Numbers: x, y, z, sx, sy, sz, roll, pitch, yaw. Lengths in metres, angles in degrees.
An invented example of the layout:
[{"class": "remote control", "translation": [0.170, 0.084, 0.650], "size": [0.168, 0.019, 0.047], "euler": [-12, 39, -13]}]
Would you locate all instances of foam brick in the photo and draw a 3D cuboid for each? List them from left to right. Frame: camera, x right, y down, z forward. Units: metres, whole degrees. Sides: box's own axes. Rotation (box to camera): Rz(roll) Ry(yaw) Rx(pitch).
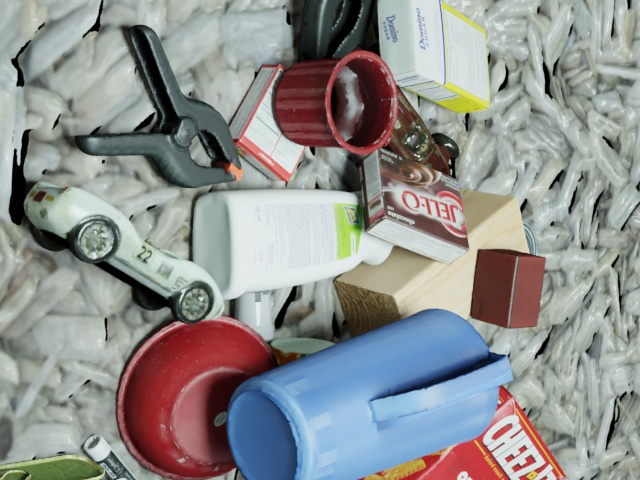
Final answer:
[{"class": "foam brick", "translation": [0.198, 0.050, 1.125], "size": [0.051, 0.053, 0.078], "euler": [-1, 100, -42]}]

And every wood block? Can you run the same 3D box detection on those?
[{"class": "wood block", "translation": [0.125, 0.035, 1.154], "size": [0.205, 0.091, 0.090], "euler": [-36, 121, -32]}]

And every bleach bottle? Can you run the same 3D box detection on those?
[{"class": "bleach bottle", "translation": [-0.007, 0.001, 1.046], "size": [0.250, 0.068, 0.102], "euler": [-1, 91, -44]}]

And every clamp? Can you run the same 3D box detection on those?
[{"class": "clamp", "translation": [-0.128, -0.107, 0.934], "size": [0.171, 0.039, 0.120], "euler": [25, 87, -48]}, {"class": "clamp", "translation": [0.039, -0.255, 1.044], "size": [0.164, 0.036, 0.210], "euler": [10, 103, -57]}]

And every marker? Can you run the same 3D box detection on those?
[{"class": "marker", "translation": [-0.174, 0.221, 0.967], "size": [0.020, 0.020, 0.121], "euler": [-47, 126, -25]}]

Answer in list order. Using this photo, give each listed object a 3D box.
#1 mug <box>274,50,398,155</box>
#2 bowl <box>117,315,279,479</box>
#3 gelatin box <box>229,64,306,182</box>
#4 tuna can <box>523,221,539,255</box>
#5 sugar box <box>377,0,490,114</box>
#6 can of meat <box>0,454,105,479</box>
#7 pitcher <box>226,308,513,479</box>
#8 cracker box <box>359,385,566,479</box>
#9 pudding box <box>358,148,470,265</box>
[{"class": "mug", "translation": [0.020, -0.121, 0.993], "size": [0.117, 0.082, 0.093], "euler": [33, 72, -40]}, {"class": "bowl", "translation": [-0.099, 0.152, 0.968], "size": [0.161, 0.055, 0.162], "euler": [-5, 103, -24]}, {"class": "gelatin box", "translation": [-0.043, -0.112, 1.015], "size": [0.073, 0.030, 0.089], "euler": [39, 70, -39]}, {"class": "tuna can", "translation": [0.223, 0.017, 1.277], "size": [0.085, 0.034, 0.086], "euler": [-9, 104, -41]}, {"class": "sugar box", "translation": [0.119, -0.193, 1.098], "size": [0.175, 0.048, 0.093], "euler": [11, 74, -54]}, {"class": "can of meat", "translation": [-0.235, 0.233, 0.890], "size": [0.101, 0.058, 0.084], "euler": [-1, 101, -41]}, {"class": "pitcher", "translation": [0.046, 0.145, 0.948], "size": [0.242, 0.145, 0.149], "euler": [-12, 132, -43]}, {"class": "cracker box", "translation": [0.146, 0.269, 1.163], "size": [0.213, 0.072, 0.164], "euler": [-40, 126, -4]}, {"class": "pudding box", "translation": [0.094, -0.034, 1.072], "size": [0.113, 0.039, 0.090], "euler": [18, 49, -29]}]
